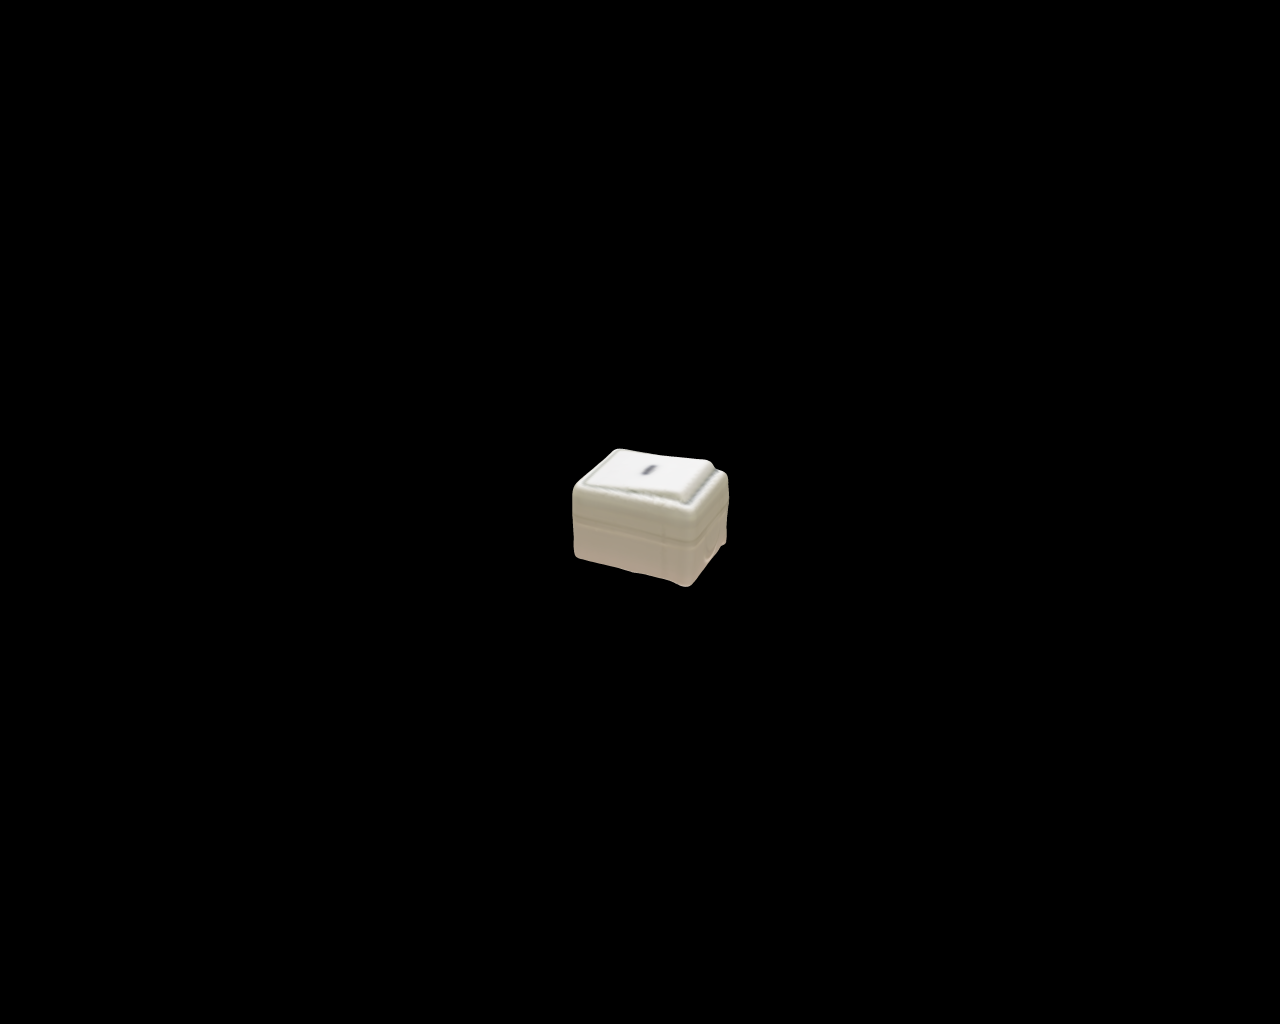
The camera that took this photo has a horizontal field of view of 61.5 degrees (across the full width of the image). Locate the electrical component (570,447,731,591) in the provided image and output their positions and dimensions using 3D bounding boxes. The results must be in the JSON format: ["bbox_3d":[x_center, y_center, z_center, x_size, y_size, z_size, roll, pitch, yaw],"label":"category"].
[{"bbox_3d":[0.001,-0.003,0.650,0.096,0.061,0.062,13,32,22],"label":"electrical component"}]
